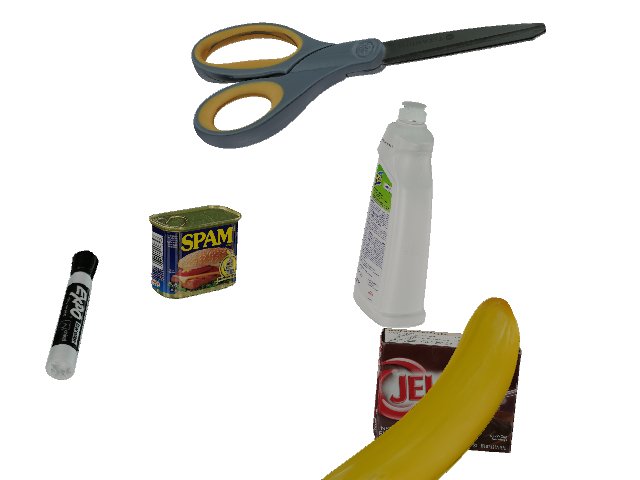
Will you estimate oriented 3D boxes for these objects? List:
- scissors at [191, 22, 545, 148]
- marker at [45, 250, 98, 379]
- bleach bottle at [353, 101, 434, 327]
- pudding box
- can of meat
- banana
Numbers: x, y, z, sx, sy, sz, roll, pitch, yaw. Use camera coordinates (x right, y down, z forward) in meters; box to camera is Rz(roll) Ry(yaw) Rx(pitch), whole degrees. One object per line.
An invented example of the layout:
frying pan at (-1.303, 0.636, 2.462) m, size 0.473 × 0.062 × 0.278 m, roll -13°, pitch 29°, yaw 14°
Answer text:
scissors at (0.013, -0.086, 0.583) m, size 0.202 × 0.096 × 0.016 m, roll 7°, pitch -31°, yaw 24°
marker at (-0.171, 0.048, 0.740) m, size 0.020 × 0.020 × 0.121 m, roll 0°, pitch 38°, yaw -2°
bleach bottle at (0.093, -0.033, 1.232) m, size 0.068 × 0.251 × 0.103 m, roll -2°, pitch 22°, yaw -24°
pudding box at (0.102, 0.121, 0.865) m, size 0.113 × 0.090 × 0.039 m, roll 3°, pitch 19°, yaw 2°
can of meat at (-0.140, 0.012, 1.190) m, size 0.101 × 0.084 × 0.058 m, roll -11°, pitch 23°, yaw -39°
banana at (0.059, 0.094, 0.589) m, size 0.197 × 0.037 × 0.070 m, roll -37°, pitch 38°, yaw -28°
